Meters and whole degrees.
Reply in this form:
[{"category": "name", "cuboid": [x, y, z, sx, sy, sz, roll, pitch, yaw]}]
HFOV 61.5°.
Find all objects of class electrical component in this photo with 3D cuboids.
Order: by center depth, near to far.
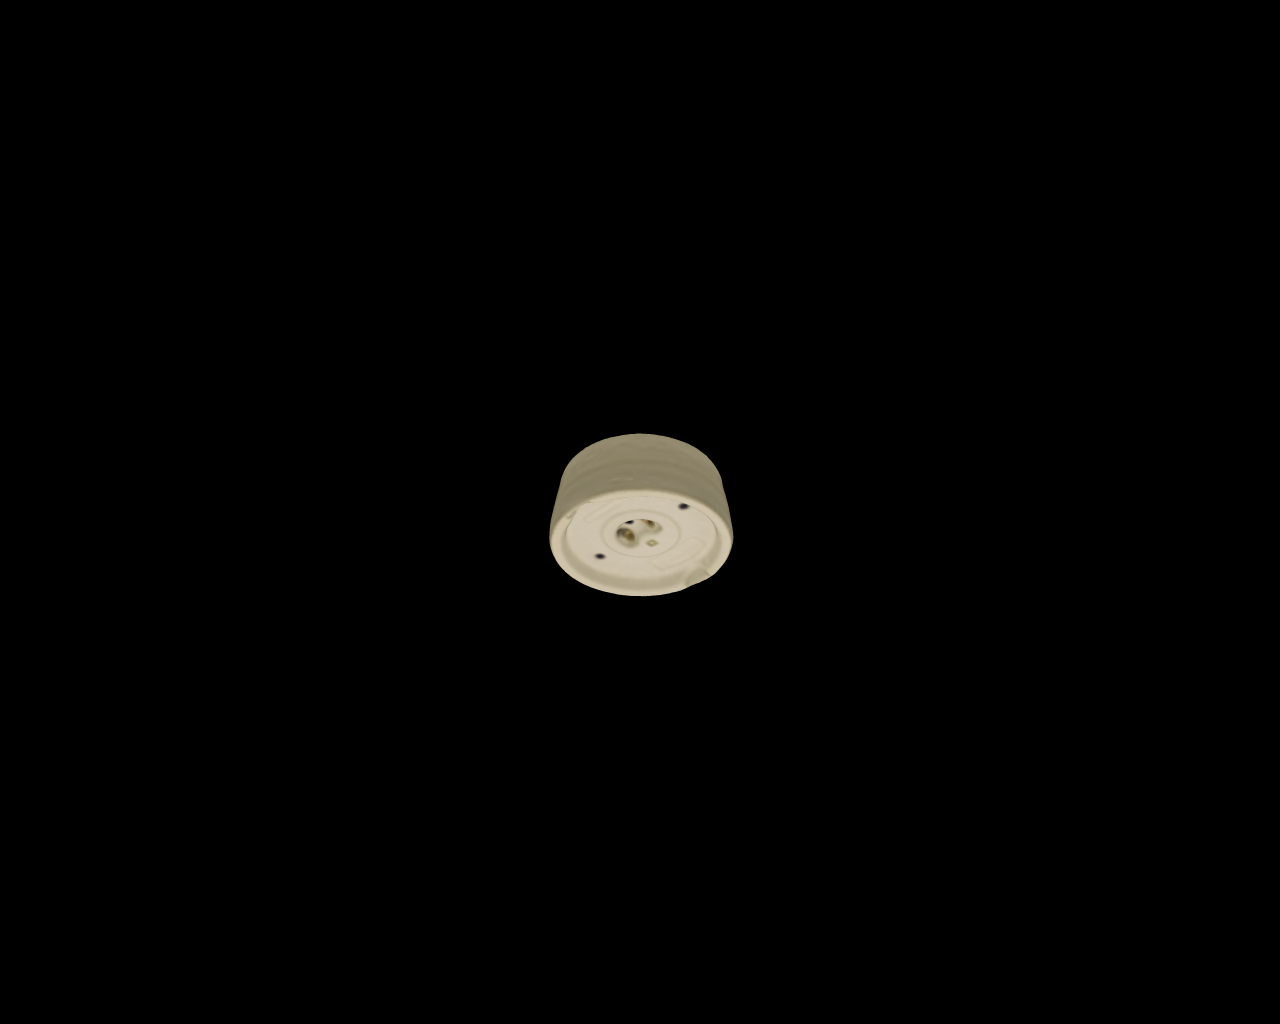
[{"category": "electrical component", "cuboid": [0.001, -0.003, 0.650, 0.108, 0.060, 0.108, 0, -38, 0]}]
